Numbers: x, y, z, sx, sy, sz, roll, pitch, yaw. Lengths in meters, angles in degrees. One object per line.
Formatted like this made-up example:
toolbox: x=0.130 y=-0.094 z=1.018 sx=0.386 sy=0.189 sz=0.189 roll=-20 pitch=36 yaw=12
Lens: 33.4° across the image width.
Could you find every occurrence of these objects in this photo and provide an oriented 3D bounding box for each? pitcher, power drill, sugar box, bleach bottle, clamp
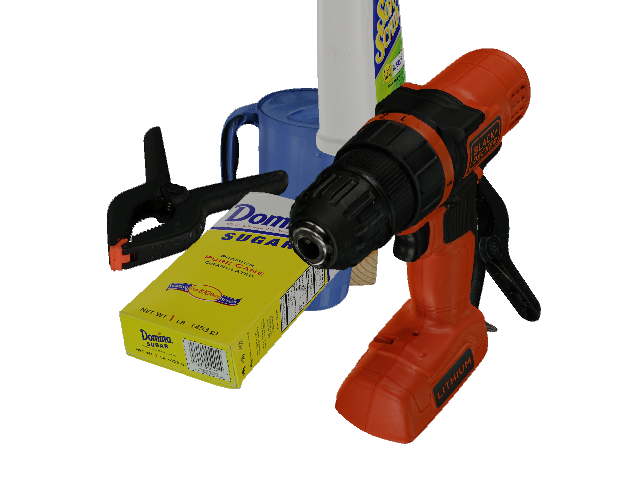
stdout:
pitcher: x=-0.022 y=-0.046 z=1.228 sx=0.144 sy=0.243 sz=0.149 roll=-20 pitch=36 yaw=-41
power drill: x=0.046 y=0.013 z=0.548 sx=0.057 sy=0.188 sz=0.184 roll=24 pitch=43 yaw=27
sugar box: x=-0.055 y=0.029 z=0.774 sx=0.093 sy=0.048 sz=0.176 roll=15 pitch=40 yaw=23
bleach bottle: x=0.031 y=-0.204 z=0.921 sx=0.068 sy=0.251 sz=0.102 roll=10 pitch=34 yaw=25
clamp: x=-0.151 y=-0.042 z=1.046 sx=0.165 sy=0.036 sz=0.209 roll=24 pitch=41 yaw=21
clamp: x=0.149 y=0.017 z=1.021 sx=0.039 sy=0.171 sz=0.120 roll=-14 pitch=9 yaw=46

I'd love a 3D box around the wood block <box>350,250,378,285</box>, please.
wood block: x=0.017 y=-0.027 z=1.421 sx=0.090 sy=0.090 sz=0.206 roll=-2 pitch=27 yaw=-6
